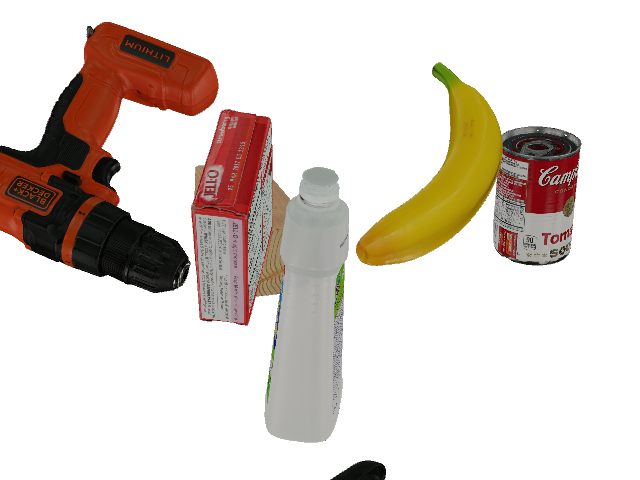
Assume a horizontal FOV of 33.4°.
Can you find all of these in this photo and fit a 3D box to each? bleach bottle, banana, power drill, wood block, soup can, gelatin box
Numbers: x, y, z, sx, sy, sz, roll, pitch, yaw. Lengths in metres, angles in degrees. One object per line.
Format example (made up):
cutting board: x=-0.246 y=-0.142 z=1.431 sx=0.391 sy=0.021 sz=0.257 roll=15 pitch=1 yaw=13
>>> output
bleach bottle: x=-0.008 y=0.049 z=0.899 sx=0.068 sy=0.251 sz=0.102 roll=6 pitch=35 yaw=2
banana: x=0.084 y=-0.045 z=0.726 sx=0.070 sy=0.197 sz=0.037 roll=17 pitch=-41 yaw=10
power drill: x=-0.148 y=-0.063 z=0.777 sx=0.184 sy=0.187 sz=0.057 roll=23 pitch=-31 yaw=8
wood block: x=-0.089 y=-0.018 z=1.346 sx=0.090 sy=0.090 sz=0.206 roll=-5 pitch=28 yaw=-22
soup can: x=0.184 y=-0.038 z=0.915 sx=0.068 sy=0.102 sz=0.068 roll=-1 pitch=27 yaw=0
gelatin box: x=-0.045 y=-0.011 z=0.558 sx=0.030 sy=0.073 sz=0.089 roll=7 pitch=-42 yaw=4

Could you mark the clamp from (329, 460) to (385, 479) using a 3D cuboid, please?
clamp: x=-0.043 y=0.196 z=0.644 sx=0.210 sy=0.036 sz=0.164 roll=-4 pitch=28 yaw=2
